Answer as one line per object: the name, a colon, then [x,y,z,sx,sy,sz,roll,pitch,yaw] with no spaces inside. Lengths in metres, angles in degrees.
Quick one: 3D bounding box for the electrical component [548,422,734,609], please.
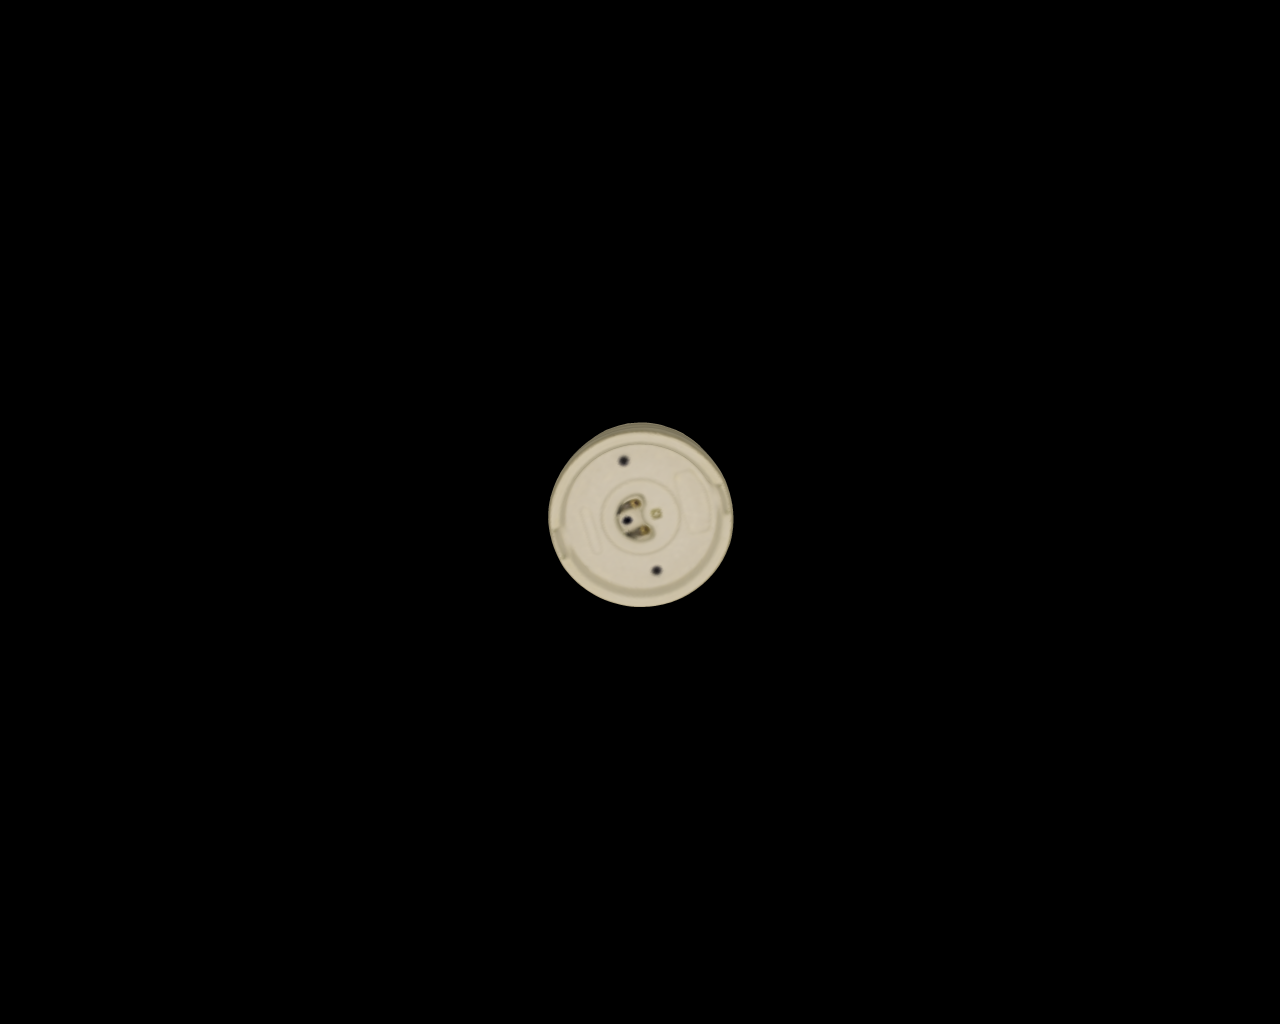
electrical component: [0.001,-0.003,0.650,0.108,0.108,0.060,0,16,0]
